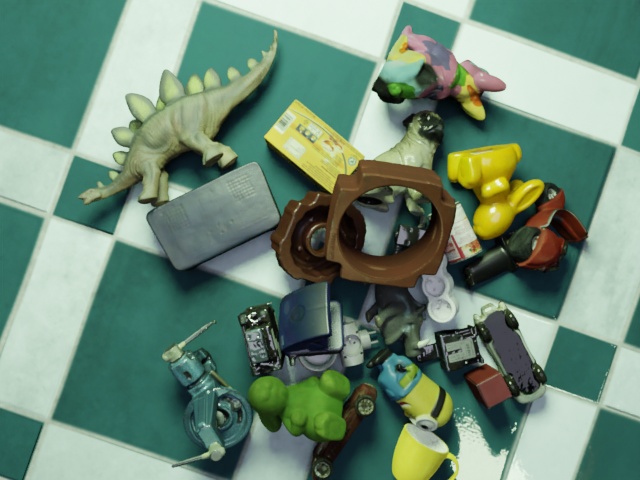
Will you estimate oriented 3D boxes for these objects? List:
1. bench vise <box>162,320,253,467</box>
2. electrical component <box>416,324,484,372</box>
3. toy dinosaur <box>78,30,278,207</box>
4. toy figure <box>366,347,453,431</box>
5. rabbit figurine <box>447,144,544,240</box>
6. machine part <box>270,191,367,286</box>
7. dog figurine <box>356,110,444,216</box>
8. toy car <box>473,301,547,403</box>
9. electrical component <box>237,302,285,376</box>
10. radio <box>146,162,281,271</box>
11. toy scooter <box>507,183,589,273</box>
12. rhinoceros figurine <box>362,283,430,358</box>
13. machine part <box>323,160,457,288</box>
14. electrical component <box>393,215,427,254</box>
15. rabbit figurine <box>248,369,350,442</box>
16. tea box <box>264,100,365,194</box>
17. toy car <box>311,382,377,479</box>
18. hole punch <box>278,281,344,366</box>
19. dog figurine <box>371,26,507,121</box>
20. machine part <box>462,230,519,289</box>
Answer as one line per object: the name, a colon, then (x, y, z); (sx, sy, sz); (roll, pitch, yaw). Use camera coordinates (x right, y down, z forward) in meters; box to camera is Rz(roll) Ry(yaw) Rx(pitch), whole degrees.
bench vise: (-0.193, 0.284, 0.928); (0.129, 0.241, 0.223); (-24, 106, -5)
electrical component: (0.245, 0.209, 1.027); (0.119, 0.048, 0.074); (-9, 89, -3)
toy dinosaur: (-0.245, -0.212, 0.992); (0.471, 0.105, 0.198); (-33, 87, -6)
toy figure: (0.172, 0.277, 1.008); (0.089, 0.082, 0.180); (-41, 88, -2)
rabbit figurine: (0.325, -0.089, 1.012); (0.162, 0.122, 0.173); (-10, 99, -13)
machine part: (-0.002, -0.003, 0.986); (0.179, 0.056, 0.179); (-7, 108, -24)
dog figurine: (0.141, -0.156, 1.012); (0.172, 0.121, 0.190); (9, 76, -7)
toy car: (0.363, 0.214, 1.027); (0.073, 0.056, 0.201); (-27, 89, 4)
electrical component: (-0.105, 0.178, 0.973); (0.058, 0.134, 0.114); (-16, 89, 1)
radio: (-0.191, -0.041, 1.006); (0.230, 0.073, 0.131); (-26, 91, -1)
toy scooter: (0.440, -0.008, 1.014); (0.135, 0.075, 0.184); (34, 72, -13)
rhinoceros figurine: (0.145, 0.129, 1.016); (0.112, 0.073, 0.190); (-14, 85, -15)
machine part: (0.114, -0.027, 0.911); (0.201, 0.087, 0.201); (8, 118, -5)
electrical component: (0.175, -0.005, 1.039); (0.063, 0.021, 0.094); (14, 89, -1)
rabbit figurine: (-0.052, 0.285, 0.963); (0.170, 0.159, 0.121); (24, 59, -19)
tea box: (-0.010, -0.170, 1.013); (0.169, 0.068, 0.098); (41, 88, -2)
toy car: (0.039, 0.353, 0.999); (0.053, 0.089, 0.202); (35, 90, -1)
hole punch: (-0.020, 0.142, 0.959); (0.116, 0.092, 0.142); (-8, 58, 8)
dog figurine: (0.221, -0.287, 0.980); (0.219, 0.108, 0.191); (26, 44, 0)
machine part: (0.336, 0.042, 1.035); (0.139, 0.039, 0.084); (-31, 99, -9)
